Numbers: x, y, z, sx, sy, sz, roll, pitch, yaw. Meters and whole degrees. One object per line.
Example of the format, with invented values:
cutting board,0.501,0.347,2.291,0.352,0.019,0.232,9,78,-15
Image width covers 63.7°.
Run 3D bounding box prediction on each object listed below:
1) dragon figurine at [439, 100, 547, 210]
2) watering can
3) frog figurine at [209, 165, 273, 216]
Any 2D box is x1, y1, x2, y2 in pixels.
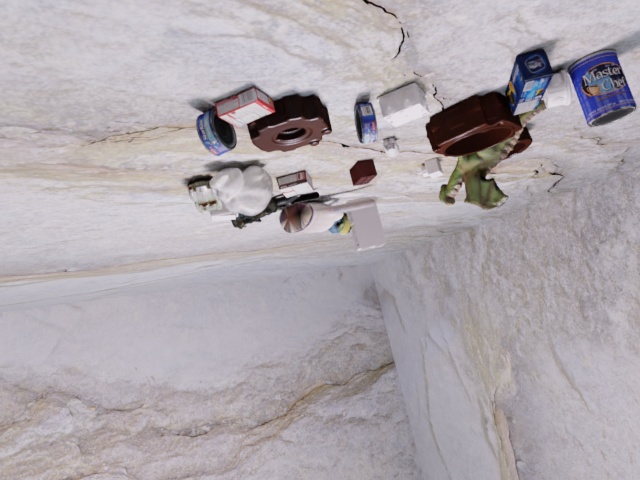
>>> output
dragon figurine,0.471,-0.203,1.428,0.122,0.245,0.405,1,165,-35
watering can,0.005,-0.091,1.808,0.344,0.105,0.224,-21,166,39
frog figurine,-0.195,-0.134,1.303,0.137,0.124,0.157,-47,156,1
